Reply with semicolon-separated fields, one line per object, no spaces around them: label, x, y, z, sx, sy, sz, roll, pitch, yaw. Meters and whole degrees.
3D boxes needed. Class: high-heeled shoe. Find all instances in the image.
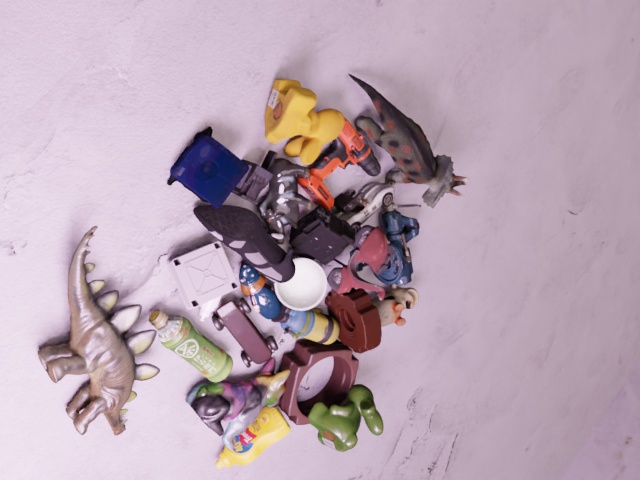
high-heeled shoe;-0.160;0.012;1.143;0.249;0.145;0.086;27;56;-6

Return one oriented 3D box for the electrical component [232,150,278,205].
electrical component;-0.135;-0.138;1.115;0.047;0.075;0.119;27;93;-40

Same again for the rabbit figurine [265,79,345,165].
rabbit figurine;-0.023;-0.242;1.132;0.173;0.122;0.162;3;108;-38

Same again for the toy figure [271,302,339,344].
toy figure;-0.031;0.204;1.300;0.180;0.089;0.082;30;95;-41

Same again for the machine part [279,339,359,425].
machine part;-0.009;0.356;1.372;0.201;0.087;0.200;2;105;-38

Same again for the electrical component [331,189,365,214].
electrical component;0.059;-0.086;1.280;0.094;0.063;0.021;-39;125;-18

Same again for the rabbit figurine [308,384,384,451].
rabbit figurine;0.078;0.421;1.324;0.170;0.159;0.121;-44;118;-35

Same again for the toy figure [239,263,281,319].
toy figure;-0.142;0.113;1.208;0.154;0.058;0.064;60;26;-29

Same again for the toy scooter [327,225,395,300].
toy scooter;0.115;0.062;1.242;0.184;0.135;0.075;-56;164;-5

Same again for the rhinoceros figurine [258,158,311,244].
rhinoceros figurine;-0.082;-0.084;1.174;0.112;0.073;0.190;-7;109;-36

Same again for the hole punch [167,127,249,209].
hole punch;-0.215;-0.135;1.052;0.115;0.092;0.142;40;85;-34

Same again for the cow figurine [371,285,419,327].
cow figurine;0.176;0.178;1.436;0.195;0.127;0.085;-19;116;-14

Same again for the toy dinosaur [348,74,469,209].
toy dinosaur;0.209;-0.217;1.264;0.131;0.192;0.404;-54;129;-11

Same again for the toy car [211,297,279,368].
toy car;-0.171;0.209;1.223;0.089;0.053;0.201;-31;123;-2

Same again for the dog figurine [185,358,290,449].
dog figurine;-0.175;0.350;1.239;0.219;0.109;0.191;-43;123;-22

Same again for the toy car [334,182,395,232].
toy car;0.100;-0.075;1.307;0.202;0.074;0.056;-42;126;-17

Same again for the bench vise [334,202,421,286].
bench vise;0.158;0.022;1.359;0.240;0.129;0.223;-17;112;-35

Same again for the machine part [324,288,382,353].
machine part;0.081;0.193;1.328;0.056;0.180;0.179;-21;117;-28

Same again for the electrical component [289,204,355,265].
electrical component;-0.003;-0.004;1.225;0.115;0.058;0.134;32;130;-23

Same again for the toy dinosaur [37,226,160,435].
toy dinosaur;-0.418;0.202;1.015;0.198;0.105;0.470;-29;130;-34
